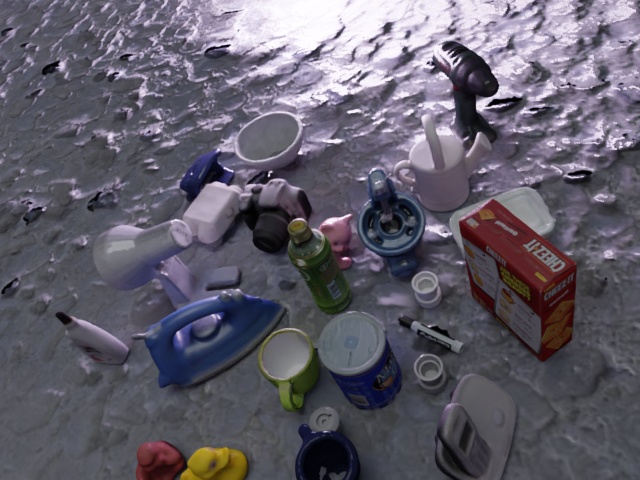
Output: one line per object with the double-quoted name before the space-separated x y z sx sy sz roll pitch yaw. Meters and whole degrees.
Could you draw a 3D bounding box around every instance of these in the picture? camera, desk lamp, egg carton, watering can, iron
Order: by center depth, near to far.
"iron" -0.197 0.149 1.017 0.258 0.142 0.118 -29 49 -3
"watering can" 0.224 -0.153 1.061 0.173 0.194 0.100 -29 49 -3
"desk lamp" -0.286 0.047 1.084 0.203 0.214 0.118 -10 51 14
"camera" -0.107 -0.050 1.168 0.142 0.101 0.137 3 55 23
"egg carton" -0.226 -0.057 1.239 0.107 0.070 0.150 14 60 29

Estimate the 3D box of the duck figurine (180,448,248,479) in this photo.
"duck figurine" -0.174 0.353 0.886 0.104 0.086 0.077 -23 49 3

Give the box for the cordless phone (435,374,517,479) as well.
"cordless phone" 0.203 0.240 0.765 0.093 0.185 0.148 8 57 26

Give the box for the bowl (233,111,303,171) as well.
"bowl" -0.108 -0.213 1.313 0.167 0.075 0.167 -10 51 13

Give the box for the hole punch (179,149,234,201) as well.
"hole punch" -0.270 -0.151 1.315 0.100 0.091 0.109 10 58 27

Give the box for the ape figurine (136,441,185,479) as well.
"ape figurine" -0.263 0.353 0.915 0.077 0.092 0.076 -15 50 9

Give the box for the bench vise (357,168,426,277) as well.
"bench vise" 0.104 -0.062 1.018 0.121 0.220 0.207 -30 49 -4

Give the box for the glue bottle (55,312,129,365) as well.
"glue bottle" -0.433 0.179 1.062 0.078 0.173 0.037 -3 53 19

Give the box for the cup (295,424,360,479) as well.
"cup" 0.013 0.326 0.830 0.092 0.095 0.117 -37 50 -10

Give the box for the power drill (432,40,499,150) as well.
"power drill" 0.294 -0.285 1.129 0.075 0.209 0.229 -24 49 2

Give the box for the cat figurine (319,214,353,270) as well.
"cat figurine" 0.010 0.004 1.069 0.127 0.118 0.067 -17 49 8
